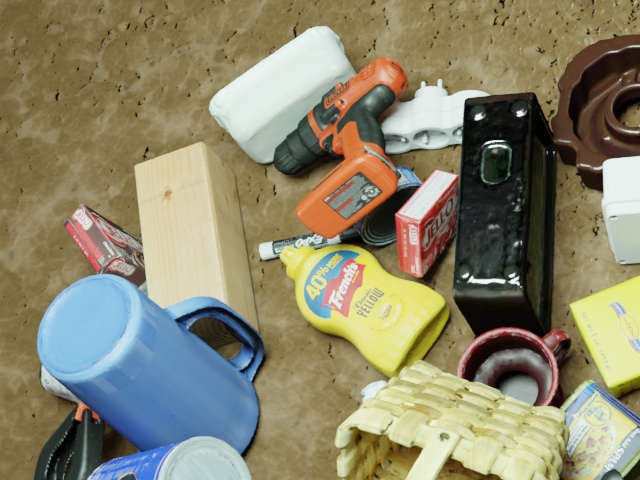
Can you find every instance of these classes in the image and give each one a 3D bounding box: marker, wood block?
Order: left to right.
[{"bbox_3d":[-0.137,0.009,1.175,0.091,0.090,0.206,-18,61,14],"label":"wood block"},{"bbox_3d":[-0.008,0.001,1.169,0.121,0.020,0.020,-12,63,16],"label":"marker"}]

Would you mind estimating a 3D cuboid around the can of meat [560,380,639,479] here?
[{"bbox_3d":[0.247,0.189,0.961,0.102,0.057,0.084,-47,58,-4],"label":"can of meat"}]

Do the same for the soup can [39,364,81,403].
[{"bbox_3d":[-0.246,0.151,1.165,0.102,0.068,0.068,15,73,27],"label":"soup can"}]

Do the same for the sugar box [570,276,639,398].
[{"bbox_3d":[0.333,0.070,0.989,0.176,0.048,0.093,-25,60,10],"label":"sugar box"}]

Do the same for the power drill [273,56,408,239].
[{"bbox_3d":[0.016,-0.088,1.106,0.185,0.057,0.187,-39,30,28],"label":"power drill"}]

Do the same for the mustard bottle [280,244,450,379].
[{"bbox_3d":[0.033,0.058,1.105,0.192,0.058,0.096,32,79,30],"label":"mustard bottle"}]

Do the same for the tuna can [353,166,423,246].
[{"bbox_3d":[0.072,-0.036,1.117,0.086,0.086,0.034,-37,58,2],"label":"tuna can"}]

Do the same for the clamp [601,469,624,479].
[{"bbox_3d":[0.272,0.290,0.902,0.120,0.039,0.171,17,89,-4],"label":"clamp"}]

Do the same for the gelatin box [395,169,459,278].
[{"bbox_3d":[0.111,-0.017,1.081,0.030,0.073,0.089,18,44,27],"label":"gelatin box"}]

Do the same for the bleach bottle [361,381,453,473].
[{"bbox_3d":[0.104,0.240,0.991,0.102,0.068,0.251,-27,57,5],"label":"bleach bottle"}]

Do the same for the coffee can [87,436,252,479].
[{"bbox_3d":[-0.143,0.243,0.985,0.141,0.102,0.103,-23,55,44],"label":"coffee can"}]

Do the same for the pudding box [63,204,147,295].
[{"bbox_3d":[-0.225,0.017,1.192,0.039,0.113,0.090,-42,59,2],"label":"pudding box"}]

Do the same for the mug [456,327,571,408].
[{"bbox_3d":[0.189,0.130,0.996,0.117,0.081,0.093,-46,59,-4],"label":"mug"}]

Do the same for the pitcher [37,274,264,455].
[{"bbox_3d":[-0.158,0.125,1.041,0.145,0.242,0.149,-7,57,20],"label":"pitcher"}]

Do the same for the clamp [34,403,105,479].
[{"bbox_3d":[-0.281,0.271,1.107,0.165,0.036,0.210,3,73,46],"label":"clamp"}]
